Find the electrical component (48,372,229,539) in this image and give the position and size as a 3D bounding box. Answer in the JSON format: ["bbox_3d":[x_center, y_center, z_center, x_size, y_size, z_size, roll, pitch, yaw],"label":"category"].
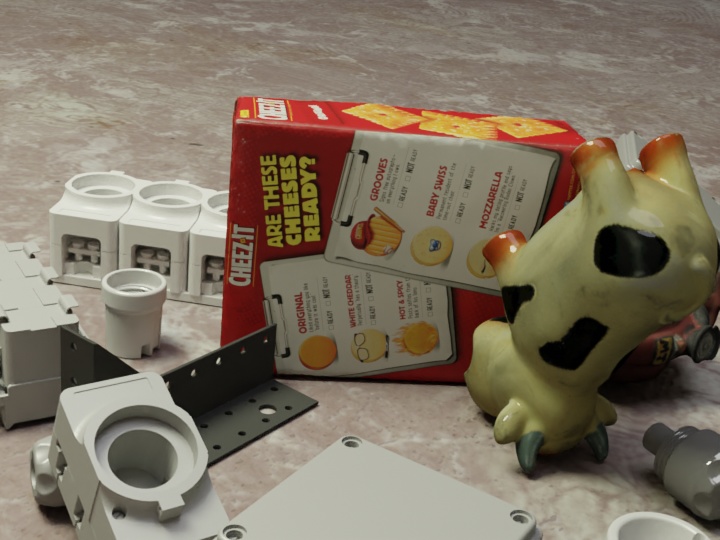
[{"bbox_3d":[-0.101,0.095,0.485,0.050,0.055,0.089,-10,52,-32],"label":"electrical component"}]

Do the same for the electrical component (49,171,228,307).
[{"bbox_3d":[-0.139,-0.027,0.785,0.150,0.061,0.089,8,24,5],"label":"electrical component"}]

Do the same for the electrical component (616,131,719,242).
[{"bbox_3d":[0.247,-0.052,0.892,0.109,0.056,0.108,39,23,-4],"label":"electrical component"}]

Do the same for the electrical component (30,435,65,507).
[{"bbox_3d":[-0.132,0.098,0.538,0.061,0.035,0.035,-3,25,-25],"label":"electrical component"}]

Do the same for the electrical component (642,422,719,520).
[{"bbox_3d":[0.183,0.106,0.589,0.043,0.043,0.062,-8,26,-29],"label":"electrical component"}]

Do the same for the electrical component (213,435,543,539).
[{"bbox_3d":[0.007,0.133,0.466,0.109,0.056,0.109,19,27,27],"label":"electrical component"}]

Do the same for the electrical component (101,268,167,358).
[{"bbox_3d":[-0.143,0.028,0.680,0.040,0.046,0.040,5,24,-2],"label":"electrical component"}]

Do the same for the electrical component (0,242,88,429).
[{"bbox_3d":[-0.202,0.032,0.634,0.079,0.063,0.121,-8,27,-29],"label":"electrical component"}]

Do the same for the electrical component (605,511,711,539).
[{"bbox_3d":[0.133,0.143,0.486,0.055,0.047,0.055,5,24,-2],"label":"electrical component"}]
